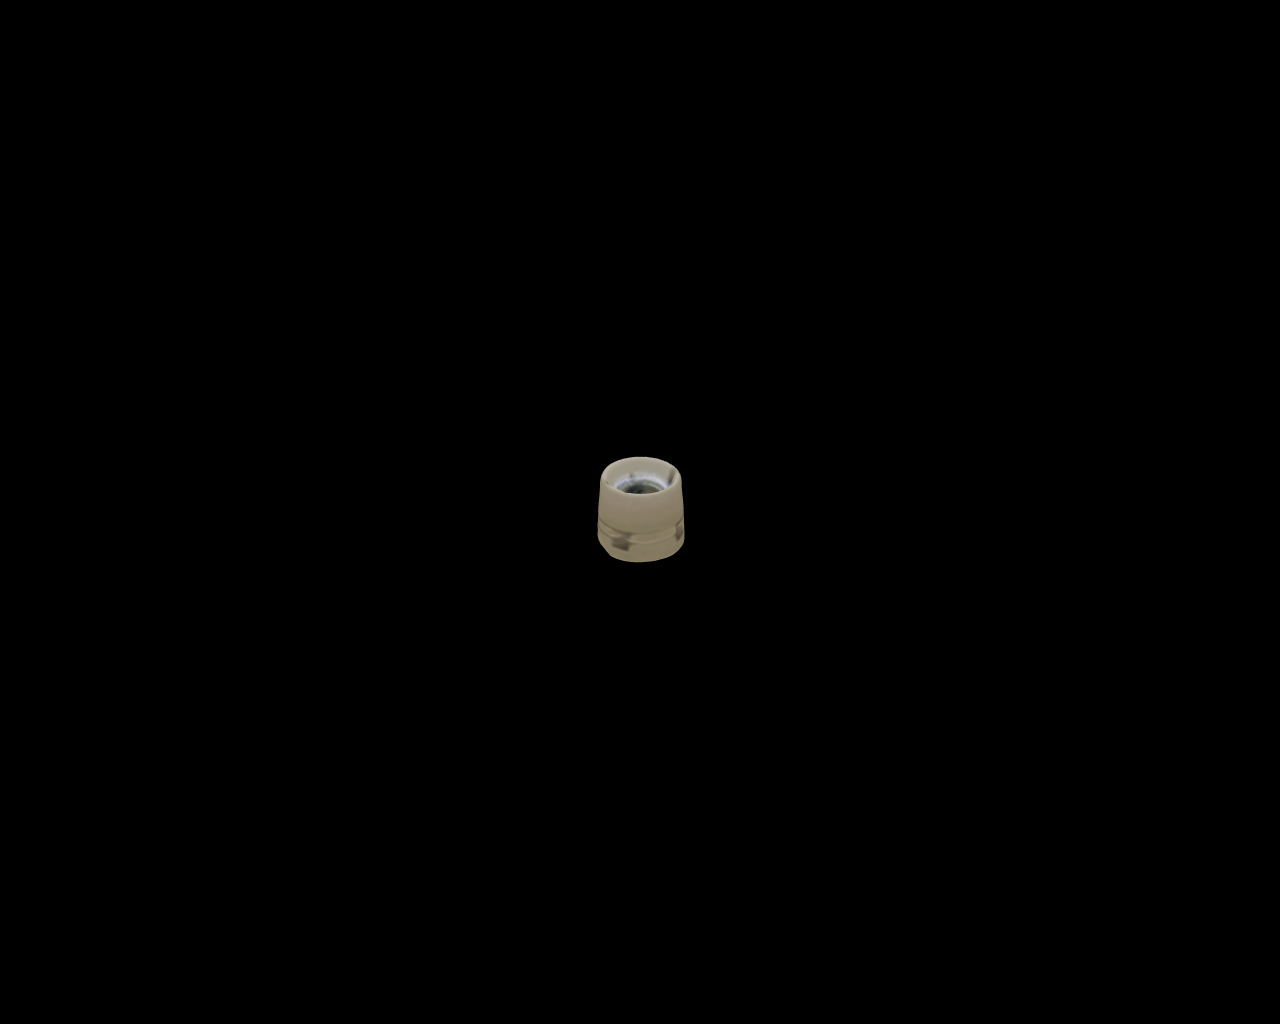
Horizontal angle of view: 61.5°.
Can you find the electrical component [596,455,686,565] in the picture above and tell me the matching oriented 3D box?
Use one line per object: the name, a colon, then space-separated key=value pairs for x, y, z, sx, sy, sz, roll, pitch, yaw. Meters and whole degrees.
electrical component: x=0.001 y=-0.003 z=0.650 sx=0.055 sy=0.047 sz=0.055 roll=0 pitch=32 yaw=0
